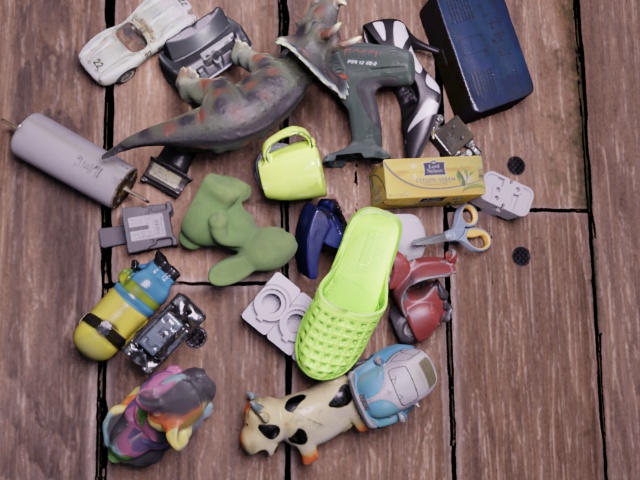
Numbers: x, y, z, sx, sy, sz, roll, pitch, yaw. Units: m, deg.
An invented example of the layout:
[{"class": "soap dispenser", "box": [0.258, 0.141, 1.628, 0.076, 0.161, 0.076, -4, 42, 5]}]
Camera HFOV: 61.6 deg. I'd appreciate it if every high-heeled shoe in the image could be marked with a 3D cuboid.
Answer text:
[{"class": "high-heeled shoe", "box": [0.128, -0.261, 0.920, 0.145, 0.086, 0.248, 12, 76, -7]}]

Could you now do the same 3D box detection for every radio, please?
[{"class": "radio", "box": [0.280, -0.336, 0.958, 0.131, 0.073, 0.229, -18, 89, -12]}]

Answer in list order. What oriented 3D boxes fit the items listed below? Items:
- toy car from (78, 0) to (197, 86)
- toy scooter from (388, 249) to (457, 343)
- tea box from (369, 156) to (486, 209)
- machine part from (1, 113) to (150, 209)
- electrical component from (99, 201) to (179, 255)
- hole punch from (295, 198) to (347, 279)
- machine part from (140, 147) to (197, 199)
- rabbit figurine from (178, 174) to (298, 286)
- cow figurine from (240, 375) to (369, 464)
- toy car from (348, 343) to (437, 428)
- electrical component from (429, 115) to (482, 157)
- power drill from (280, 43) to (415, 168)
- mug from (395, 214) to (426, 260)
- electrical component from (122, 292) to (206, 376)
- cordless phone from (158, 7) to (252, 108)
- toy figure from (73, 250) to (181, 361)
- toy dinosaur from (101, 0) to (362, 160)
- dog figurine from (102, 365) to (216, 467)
[{"class": "toy car", "box": [-0.292, -0.327, 0.868, 0.202, 0.056, 0.073, -42, 92, -11]}, {"class": "toy scooter", "box": [0.165, 0.080, 0.857, 0.135, 0.075, 0.183, -22, 118, 3]}, {"class": "tea box", "box": [0.177, -0.095, 0.901, 0.170, 0.098, 0.068, -3, 84, -8]}, {"class": "machine part", "box": [-0.372, -0.119, 0.820, 0.243, 0.079, 0.079, 31, 80, -5]}, {"class": "electrical component", "box": [-0.286, -0.016, 0.840, 0.119, 0.048, 0.074, -6, 85, -12]}, {"class": "hole punch", "box": [-0.002, -0.003, 0.848, 0.092, 0.142, 0.115, -22, 99, -7]}, {"class": "machine part", "box": [-0.227, -0.140, 0.869, 0.084, 0.039, 0.139, 25, 82, 2]}, {"class": "rabbit figurine", "box": [-0.124, -0.003, 0.826, 0.170, 0.121, 0.159, 31, 88, 0]}, {"class": "cow figurine", "box": [-0.033, 0.272, 0.833, 0.195, 0.085, 0.127, -25, 95, -9]}, {"class": "toy car", "box": [0.128, 0.218, 0.833, 0.161, 0.103, 0.109, -16, 83, -46]}, {"class": "electrical component", "box": [0.233, -0.176, 0.945, 0.078, 0.045, 0.102, -33, 90, -10]}, {"class": "power drill", "box": [0.041, -0.225, 0.892, 0.232, 0.086, 0.207, 0, 83, 15]}, {"class": "mug", "box": [0.102, -0.010, 0.880, 0.107, 0.080, 0.110, -3, 52, -28]}, {"class": "electrical component", "box": [-0.225, 0.135, 0.790, 0.058, 0.134, 0.115, 43, 77, -4]}, {"class": "cordless phone", "box": [-0.159, -0.266, 0.883, 0.146, 0.089, 0.184, -39, 103, -13]}, {"class": "toy figure", "box": [-0.290, 0.098, 0.805, 0.082, 0.089, 0.180, 44, 81, 4]}, {"class": "toy dinosaur", "box": [-0.108, -0.198, 0.776, 0.405, 0.192, 0.131, -42, 130, -14]}, {"class": "dog figurine", "box": [-0.226, 0.246, 0.736, 0.191, 0.219, 0.108, -37, 87, -12]}]
